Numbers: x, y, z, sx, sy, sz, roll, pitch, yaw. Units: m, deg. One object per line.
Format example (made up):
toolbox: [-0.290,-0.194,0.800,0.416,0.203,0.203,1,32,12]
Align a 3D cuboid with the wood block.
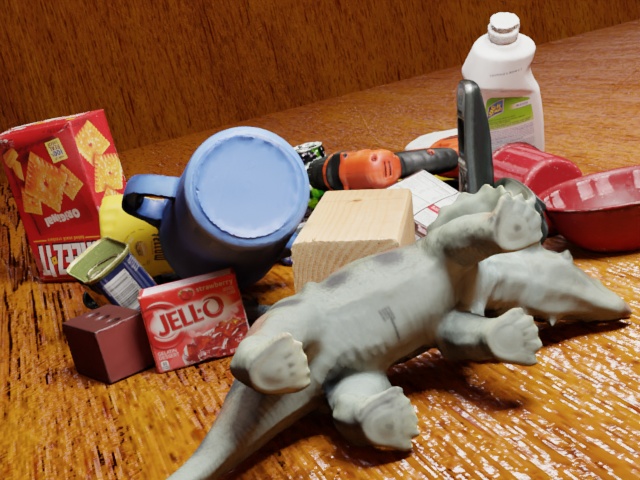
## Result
wood block: [0.037,0.017,0.968,0.091,0.090,0.206,-2,14,9]

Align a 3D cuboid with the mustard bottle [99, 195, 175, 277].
mustard bottle: [-0.139,-0.005,1.161,0.191,0.096,0.058,-3,25,-4]

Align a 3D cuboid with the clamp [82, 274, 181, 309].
clamp: [-0.198,0.043,1.244,0.120,0.039,0.171,0,15,11]

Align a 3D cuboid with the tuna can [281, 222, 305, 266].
tuna can: [-0.008,0.002,1.245,0.086,0.034,0.086,-13,12,3]

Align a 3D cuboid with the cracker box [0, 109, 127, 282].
cracker box: [-0.329,-0.054,1.409,0.164,0.214,0.072,-4,17,38]

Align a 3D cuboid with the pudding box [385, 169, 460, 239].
pudding box: [0.113,-0.028,1.144,0.090,0.039,0.113,33,32,23]

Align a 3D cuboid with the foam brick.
foam brick: [-0.193,0.095,0.981,0.052,0.051,0.078,-22,15,-34]

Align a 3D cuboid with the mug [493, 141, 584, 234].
mug: [0.214,-0.045,1.115,0.117,0.093,0.082,-36,22,-10]

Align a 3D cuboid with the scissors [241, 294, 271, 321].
scissors: [-0.074,0.075,1.023,0.096,0.016,0.202,-16,11,-26]

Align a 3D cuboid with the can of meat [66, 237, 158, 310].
can of meat: [-0.203,0.049,1.090,0.057,0.084,0.102,-43,23,-17]

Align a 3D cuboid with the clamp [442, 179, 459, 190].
clamp: [0.103,-0.057,1.386,0.164,0.036,0.210,-16,13,-29]

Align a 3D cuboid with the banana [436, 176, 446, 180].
banana: [0.162,-0.090,1.420,0.198,0.069,0.037,-9,55,46]

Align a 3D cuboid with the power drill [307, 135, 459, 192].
power drill: [0.094,-0.089,1.295,0.187,0.057,0.185,-11,8,-26]

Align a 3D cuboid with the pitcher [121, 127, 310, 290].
pitcher: [-0.092,-0.029,1.006,0.149,0.145,0.243,-30,-2,-13]

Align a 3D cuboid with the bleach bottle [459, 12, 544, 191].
bleach bottle: [0.202,-0.136,1.156,0.102,0.251,0.068,-18,47,-10]

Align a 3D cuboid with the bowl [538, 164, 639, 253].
bowl: [0.287,-0.027,1.010,0.162,0.055,0.162,-13,12,3]

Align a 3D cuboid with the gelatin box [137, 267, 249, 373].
gelatin box: [-0.110,0.071,0.948,0.089,0.073,0.030,-14,12,-2]
